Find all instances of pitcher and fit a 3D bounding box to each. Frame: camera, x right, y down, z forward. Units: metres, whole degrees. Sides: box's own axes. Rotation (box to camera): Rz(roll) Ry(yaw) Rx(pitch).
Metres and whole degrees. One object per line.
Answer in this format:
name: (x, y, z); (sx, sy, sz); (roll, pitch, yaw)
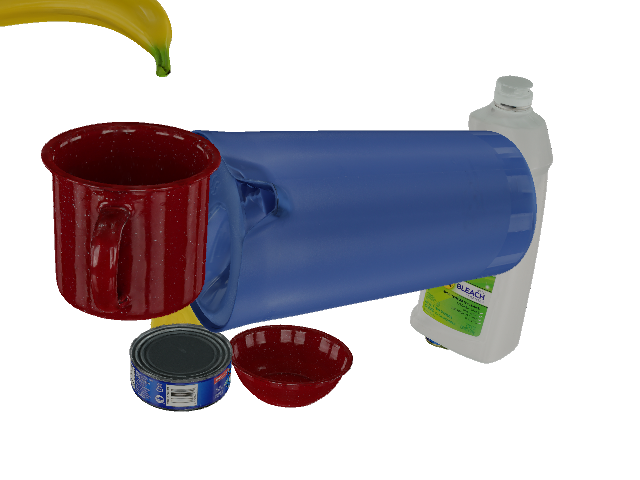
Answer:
pitcher: (0.020, -0.015, 0.756); (0.242, 0.145, 0.149); (-6, 33, -25)

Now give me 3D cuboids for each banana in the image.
banana: (-0.193, -0.180, 0.835); (0.198, 0.069, 0.037); (15, -38, 18)

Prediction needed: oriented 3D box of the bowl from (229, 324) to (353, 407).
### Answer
bowl: (-0.041, 0.166, 1.358); (0.162, 0.055, 0.162); (4, 21, -2)

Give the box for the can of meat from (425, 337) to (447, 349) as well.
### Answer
can of meat: (0.147, 0.066, 1.194); (0.057, 0.084, 0.102); (6, 19, 1)

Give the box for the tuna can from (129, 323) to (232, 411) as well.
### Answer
tuna can: (-0.117, 0.106, 0.897); (0.086, 0.034, 0.086); (4, 28, -2)

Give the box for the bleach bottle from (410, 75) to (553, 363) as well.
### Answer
bleach bottle: (0.142, -0.021, 0.922); (0.103, 0.251, 0.067); (27, 36, 35)

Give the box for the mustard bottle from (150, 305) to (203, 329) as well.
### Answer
mustard bottle: (-0.116, 0.049, 1.103); (0.058, 0.096, 0.191); (5, 30, 12)

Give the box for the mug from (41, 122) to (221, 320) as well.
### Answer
mug: (-0.102, -0.005, 0.565); (0.093, 0.081, 0.117); (4, 26, -2)
